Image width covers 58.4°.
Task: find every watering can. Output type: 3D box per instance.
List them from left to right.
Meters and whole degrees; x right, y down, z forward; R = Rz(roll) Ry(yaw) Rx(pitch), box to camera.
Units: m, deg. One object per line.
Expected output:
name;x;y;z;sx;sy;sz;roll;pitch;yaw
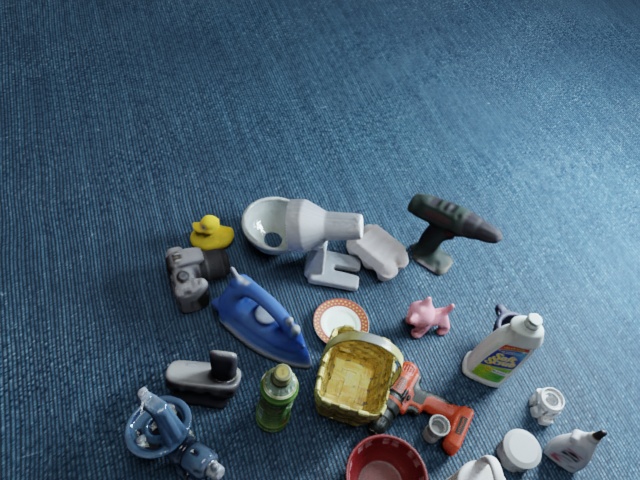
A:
watering can;0.301;0.458;1.051;0.173;0.194;0.100;-11;56;-19

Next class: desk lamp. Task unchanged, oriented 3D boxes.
desk lamp;0.012;0.005;1.324;0.203;0.213;0.118;11;52;-3

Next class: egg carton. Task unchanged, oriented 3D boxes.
egg carton;0.143;0.030;1.423;0.150;0.069;0.107;39;56;18

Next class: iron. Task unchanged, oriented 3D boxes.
iron;-0.109;0.163;1.225;0.258;0.141;0.119;36;55;16

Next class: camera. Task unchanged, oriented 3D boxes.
camera;-0.269;0.071;1.289;0.137;0.101;0.143;-13;57;-20

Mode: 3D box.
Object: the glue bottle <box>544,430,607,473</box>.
glue bottle;0.520;0.411;1.144;0.078;0.173;0.037;31;54;13

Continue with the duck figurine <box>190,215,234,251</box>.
duck figurine;-0.258;-0.024;1.372;0.105;0.086;0.077;-3;54;-13

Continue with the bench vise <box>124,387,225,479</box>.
bench vise;-0.253;0.336;1.016;0.207;0.220;0.121;17;52;2

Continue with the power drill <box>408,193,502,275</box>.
power drill;0.309;-0.011;1.399;0.229;0.208;0.076;33;54;14

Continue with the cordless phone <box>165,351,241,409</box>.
cordless phone;-0.225;0.248;1.110;0.147;0.185;0.094;6;52;-7

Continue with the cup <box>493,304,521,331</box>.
cup;0.426;0.215;1.324;0.092;0.095;0.117;-12;57;-20

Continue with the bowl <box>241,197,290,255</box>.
bowl;-0.111;-0.023;1.408;0.167;0.075;0.167;6;52;-7

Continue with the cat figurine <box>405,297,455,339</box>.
cat figurine;0.247;0.170;1.307;0.128;0.118;0.067;-7;55;-16
